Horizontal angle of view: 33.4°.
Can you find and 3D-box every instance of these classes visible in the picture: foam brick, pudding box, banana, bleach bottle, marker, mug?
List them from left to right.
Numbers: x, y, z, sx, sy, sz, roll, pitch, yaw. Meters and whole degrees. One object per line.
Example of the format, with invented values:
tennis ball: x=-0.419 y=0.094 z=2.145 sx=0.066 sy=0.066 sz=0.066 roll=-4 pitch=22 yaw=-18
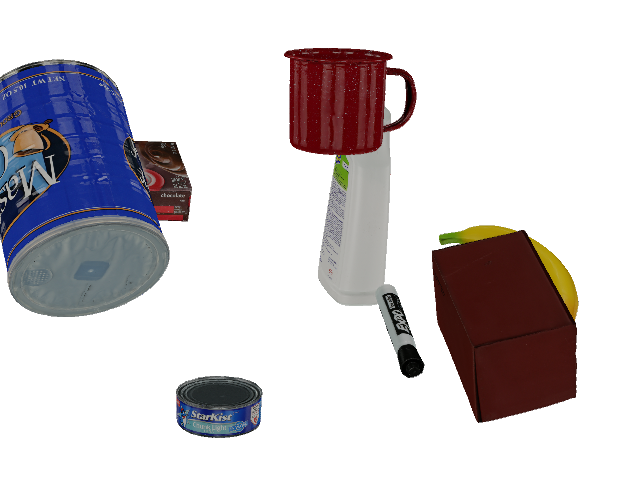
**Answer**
pudding box: x=-0.174 y=-0.057 z=0.999 sx=0.090 sy=0.039 sz=0.113 roll=1 pitch=26 yaw=-17
mug: x=0.026 y=-0.121 z=0.923 sx=0.117 sy=0.081 sz=0.093 roll=-3 pitch=17 yaw=-14
bleach bottle: x=0.047 y=-0.058 z=1.233 sx=0.068 sy=0.251 sz=0.103 roll=-2 pitch=23 yaw=-20
marker: x=0.064 y=0.073 z=0.872 sx=0.020 sy=0.020 sz=0.121 roll=0 pitch=28 yaw=-8
foam brick: x=0.090 y=0.041 z=0.532 sx=0.051 sy=0.053 sz=0.078 roll=-12 pitch=38 yaw=-3
banana: x=0.202 y=0.029 z=1.066 sx=0.069 sy=0.037 sz=0.198 roll=-34 pitch=37 yaw=-14

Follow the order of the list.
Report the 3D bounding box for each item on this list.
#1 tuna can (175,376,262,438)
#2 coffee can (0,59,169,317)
tuna can: x=-0.101 y=0.166 z=1.065 sx=0.086 sy=0.034 sz=0.086 roll=2 pitch=13 yaw=-1
coffee can: x=-0.168 y=-0.035 z=0.713 sx=0.102 sy=0.140 sz=0.103 roll=-16 pitch=-31 yaw=-10
